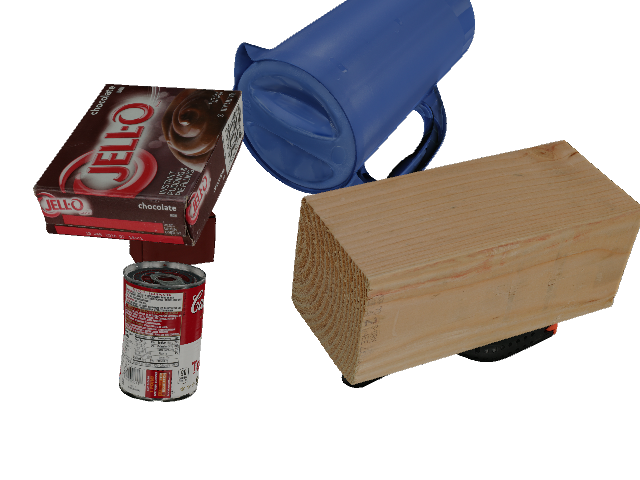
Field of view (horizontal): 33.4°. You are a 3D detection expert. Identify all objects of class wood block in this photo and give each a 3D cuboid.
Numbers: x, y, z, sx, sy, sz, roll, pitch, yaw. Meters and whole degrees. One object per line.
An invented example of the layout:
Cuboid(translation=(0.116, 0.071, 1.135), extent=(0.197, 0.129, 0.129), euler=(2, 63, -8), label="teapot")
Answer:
Cuboid(translation=(0.094, 0.010, 0.703), extent=(0.205, 0.090, 0.091), euler=(-13, 41, -24), label="wood block")

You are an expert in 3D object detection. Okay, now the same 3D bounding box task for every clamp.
Cuboid(translation=(0.119, 0.081, 1.016), extent=(0.210, 0.164, 0.036), euler=(6, -42, 9), label="clamp")

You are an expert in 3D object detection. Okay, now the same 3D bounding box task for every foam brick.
Cuboid(translation=(-0.151, -0.006, 1.082), extent=(0.078, 0.051, 0.053), euler=(-7, 22, -22), label="foam brick")

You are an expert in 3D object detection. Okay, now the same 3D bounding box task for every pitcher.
Cuboid(translation=(0.047, -0.150, 0.976), extent=(0.145, 0.149, 0.242), euler=(16, 44, 33), label="pitcher")

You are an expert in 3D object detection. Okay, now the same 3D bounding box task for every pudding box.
Cuboid(translation=(-0.101, -0.047, 0.620), extent=(0.090, 0.039, 0.113), euler=(5, 38, 12), label="pudding box")

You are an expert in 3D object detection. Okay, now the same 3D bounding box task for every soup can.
Cuboid(translation=(-0.132, 0.075, 0.887), extent=(0.068, 0.102, 0.068), euler=(5, 14, -2), label="soup can")
